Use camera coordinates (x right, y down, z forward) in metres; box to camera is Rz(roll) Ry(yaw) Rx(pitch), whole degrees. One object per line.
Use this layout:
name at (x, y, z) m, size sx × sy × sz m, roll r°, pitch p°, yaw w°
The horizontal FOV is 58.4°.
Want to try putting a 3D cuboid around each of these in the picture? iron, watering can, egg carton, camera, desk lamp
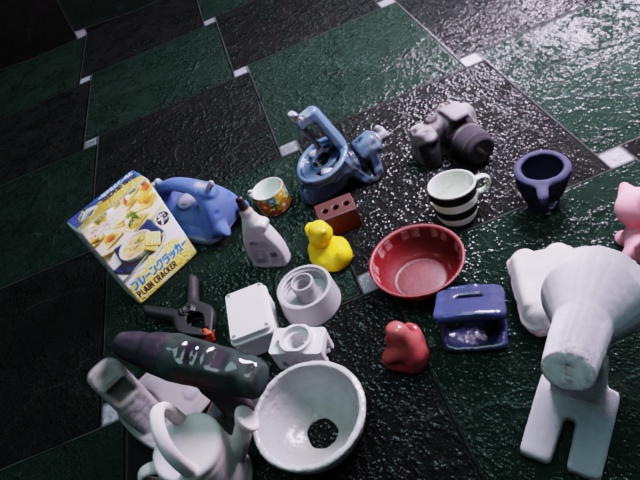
iron at (-0.287, -0.084, 1.231) m, size 0.257 × 0.142 × 0.119 m, roll 8°, pitch 51°, yaw 30°
watering can at (-0.166, 0.281, 0.773) m, size 0.173 × 0.194 × 0.100 m, roll -40°, pitch 45°, yaw -17°
egg carton at (0.342, 0.072, 0.853) m, size 0.107 × 0.070 × 0.150 m, roll -11°, pitch 44°, yaw 13°
camera at (0.269, -0.207, 1.142) m, size 0.143 × 0.101 × 0.136 m, roll -28°, pitch 43°, yaw -5°
desk lamp at (0.314, 0.143, 0.687) m, size 0.117 × 0.214 × 0.203 m, roll 10°, pitch 52°, yaw 31°

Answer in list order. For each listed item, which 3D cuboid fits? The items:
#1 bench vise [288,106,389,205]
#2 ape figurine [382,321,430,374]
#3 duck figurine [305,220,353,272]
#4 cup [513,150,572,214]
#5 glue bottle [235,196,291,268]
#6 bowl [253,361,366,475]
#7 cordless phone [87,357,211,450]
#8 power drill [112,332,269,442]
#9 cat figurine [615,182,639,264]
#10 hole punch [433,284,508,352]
bench vise at (0.026, -0.195, 1.148) m, size 0.208 × 0.220 × 0.121 m, roll -39°, pitch 44°, yaw -16°
ape figurine at (0.123, 0.153, 0.851) m, size 0.078 × 0.092 × 0.076 m, roll -33°, pitch 43°, yaw -10°
duck figurine at (0.010, 0.004, 1.055) m, size 0.077 × 0.086 × 0.104 m, roll -39°, pitch 45°, yaw -16°
cup at (0.379, -0.082, 0.973) m, size 0.091 × 0.095 × 0.118 m, roll -3°, pitch 46°, yaw 21°
glue bottle at (-0.117, -0.016, 1.065) m, size 0.078 × 0.173 × 0.037 m, roll -3°, pitch 46°, yaw 22°
bowl at (-0.007, 0.261, 0.813) m, size 0.167 × 0.075 × 0.167 m, roll -12°, pitch 44°, yaw 12°
cordless phone at (-0.257, 0.220, 0.881) m, size 0.093 × 0.185 × 0.148 m, roll 22°, pitch 59°, yaw 38°
power drill at (-0.166, 0.211, 0.833) m, size 0.228 × 0.209 × 0.076 m, roll 0°, pitch 48°, yaw 24°
cat figurine at (0.475, -0.024, 0.855) m, size 0.067 × 0.118 × 0.128 m, roll 1°, pitch 48°, yaw 24°
hole punch at (0.223, 0.104, 0.857) m, size 0.108 × 0.091 × 0.101 m, roll -8°, pitch 45°, yaw 17°
